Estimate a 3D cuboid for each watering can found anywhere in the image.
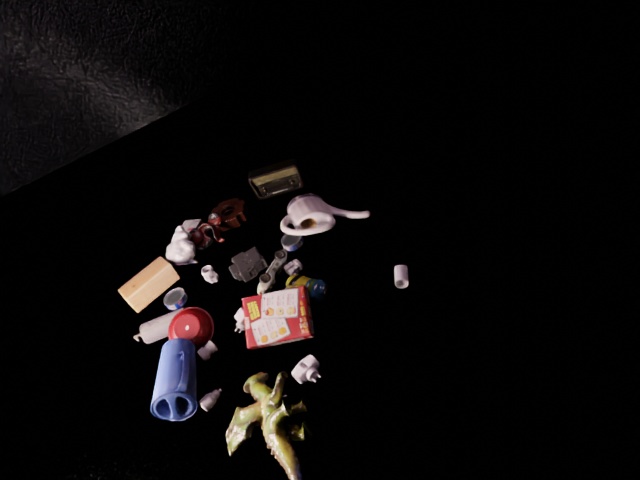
[{"bbox_3d":[0.006,-0.103,2.038,0.349,0.101,0.229,-14,35,-11],"label":"watering can"}]

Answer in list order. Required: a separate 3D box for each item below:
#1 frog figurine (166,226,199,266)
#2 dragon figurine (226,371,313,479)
[{"bbox_3d":[-0.568,0.022,2.098,0.137,0.159,0.123,-6,2,41],"label":"frog figurine"},{"bbox_3d":[-0.152,0.519,1.411,0.241,0.120,0.420,-30,34,18],"label":"dragon figurine"}]
